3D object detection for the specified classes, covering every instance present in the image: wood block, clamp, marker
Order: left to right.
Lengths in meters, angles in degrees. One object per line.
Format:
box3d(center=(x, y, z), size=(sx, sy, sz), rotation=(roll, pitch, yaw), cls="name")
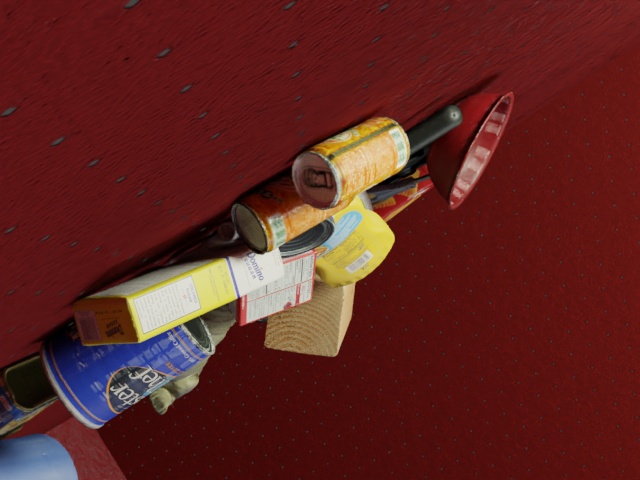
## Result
box3d(center=(-0.079, -0.012, 1.082), size=(0.020, 0.020, 0.121), rotation=(-33, 178, 11), cls="marker")
box3d(center=(-0.007, 0.076, 1.362), size=(0.090, 0.091, 0.206), rotation=(7, -171, 6), cls="wood block")
box3d(center=(0.057, -0.081, 1.218), size=(0.210, 0.036, 0.164), rotation=(-30, 177, -7), cls="clamp")
box3d(center=(0.121, -0.106, 1.437), size=(0.172, 0.039, 0.120), rotation=(-28, 164, 37), cls="clamp")

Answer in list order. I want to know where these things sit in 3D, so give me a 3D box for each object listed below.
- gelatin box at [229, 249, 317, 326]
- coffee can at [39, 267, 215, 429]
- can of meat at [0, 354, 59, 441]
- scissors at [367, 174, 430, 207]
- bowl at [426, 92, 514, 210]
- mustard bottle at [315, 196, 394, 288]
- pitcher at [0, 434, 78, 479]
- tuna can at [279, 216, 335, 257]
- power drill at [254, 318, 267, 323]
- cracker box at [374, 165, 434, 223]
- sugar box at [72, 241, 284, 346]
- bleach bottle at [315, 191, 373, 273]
box3d(center=(-0.049, 0.041, 1.090), size=(0.089, 0.030, 0.073), rotation=(-19, 139, -23), cls="gelatin box")
box3d(center=(-0.190, 0.107, 1.058), size=(0.140, 0.103, 0.103), rotation=(-33, 177, 4), cls="coffee can")
box3d(center=(-0.323, 0.167, 1.116), size=(0.084, 0.057, 0.102), rotation=(-35, 176, 21), cls="can of meat")
box3d(center=(0.103, -0.075, 1.413), size=(0.202, 0.016, 0.096), rotation=(-24, 165, 22), cls="scissors")
box3d(center=(0.176, -0.119, 1.313), size=(0.162, 0.055, 0.162), rotation=(-54, 164, -24), cls="bowl")
box3d(center=(0.007, -0.013, 1.148), size=(0.096, 0.058, 0.191), rotation=(-38, 150, 8), cls="mustard bottle")
box3d(center=(-0.386, 0.268, 1.105), size=(0.149, 0.145, 0.242), rotation=(-11, 168, 33), cls="pitcher")
box3d(center=(-0.029, -0.017, 1.033), size=(0.086, 0.034, 0.086), rotation=(-12, 154, -6), cls="tuna can")
box3d(center=(-0.138, 0.096, 1.436), size=(0.188, 0.057, 0.184), rotation=(-31, -160, 7), cls="power drill")
box3d(center=(0.120, -0.083, 1.563), size=(0.214, 0.072, 0.164), rotation=(-34, 178, 14), cls="cracker box")
box3d(center=(-0.124, 0.045, 0.957), size=(0.175, 0.048, 0.094), rotation=(-20, -171, -42), cls="sugar box")
box3d(center=(-0.008, 0.002, 1.281), size=(0.068, 0.102, 0.250), rotation=(-6, -170, 26), cls="bleach bottle")
